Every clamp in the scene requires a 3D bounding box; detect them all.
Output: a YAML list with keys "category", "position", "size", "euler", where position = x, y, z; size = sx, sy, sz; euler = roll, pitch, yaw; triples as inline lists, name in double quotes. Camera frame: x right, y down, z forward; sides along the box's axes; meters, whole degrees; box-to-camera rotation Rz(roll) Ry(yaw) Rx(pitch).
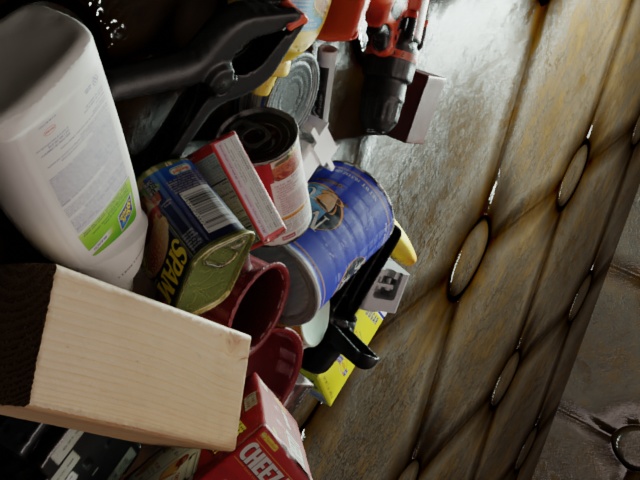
- category: "clamp"
  position: [0.019, 0.095, 1.127]
  size: [0.210, 0.036, 0.164]
  euler: [-47, -156, 48]
- category: "clamp"
  position: [-0.087, -0.124, 0.770]
  size: [0.171, 0.039, 0.120]
  euler: [-44, 157, -2]

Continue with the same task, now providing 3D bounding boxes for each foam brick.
- category: "foam brick"
  position: [0.093, -0.148, 1.154]
  size: [0.052, 0.051, 0.078]
  euler: [-6, 118, -62]

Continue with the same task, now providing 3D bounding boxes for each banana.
- category: "banana"
  position: [0.065, -0.015, 1.213]
  size: [0.037, 0.070, 0.197]
  euler: [-31, 161, 9]

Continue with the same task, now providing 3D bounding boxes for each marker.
- category: "marker"
  position: [0.001, -0.128, 1.019]
  size: [0.020, 0.020, 0.121]
  euler: [-39, 146, -46]

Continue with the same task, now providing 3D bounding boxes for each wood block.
- category: "wood block"
  position: [-0.148, 0.087, 0.743]
  size: [0.205, 0.090, 0.091]
  euler: [28, 64, -53]

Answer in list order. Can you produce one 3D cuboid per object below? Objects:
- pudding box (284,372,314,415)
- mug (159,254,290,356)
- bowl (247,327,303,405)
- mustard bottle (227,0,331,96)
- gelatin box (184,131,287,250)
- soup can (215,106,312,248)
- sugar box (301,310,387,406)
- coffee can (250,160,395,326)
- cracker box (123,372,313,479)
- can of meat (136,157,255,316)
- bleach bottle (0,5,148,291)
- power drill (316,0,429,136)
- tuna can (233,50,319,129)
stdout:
- category: "pudding box"
  position: [-0.067, 0.186, 1.138]
  size: [0.113, 0.039, 0.090]
  euler: [-55, 158, 7]
- category: "mug"
  position: [-0.085, 0.037, 0.922]
  size: [0.093, 0.082, 0.117]
  euler: [-45, 150, -38]
- category: "bowl"
  position: [-0.091, 0.137, 1.023]
  size: [0.161, 0.055, 0.162]
  euler: [-37, 147, -29]
- category: "mustard bottle"
  position: [-0.026, -0.205, 0.833]
  size: [0.096, 0.058, 0.192]
  euler: [-14, 126, -51]
- category: "gelatin box"
  position: [-0.074, -0.031, 0.835]
  size: [0.030, 0.073, 0.089]
  euler: [-33, 97, -40]
- category: "soup can"
  position: [-0.045, -0.051, 0.890]
  size: [0.068, 0.069, 0.102]
  euler: [-50, 149, -31]
- category: "sugar box"
  position: [0.034, 0.104, 1.287]
  size: [0.176, 0.048, 0.093]
  euler: [-55, 155, -20]
- category: "coffee can"
  position: [-0.007, 0.001, 1.025]
  size: [0.140, 0.103, 0.103]
  euler: [-44, 149, -40]
- category: "cracker box"
  position: [-0.111, 0.219, 0.878]
  size: [0.213, 0.072, 0.164]
  euler: [-39, -170, 0]
- category: "can of meat"
  position: [-0.103, -0.001, 0.808]
  size: [0.057, 0.084, 0.102]
  euler: [-25, 157, -34]
- category: "bleach bottle"
  position: [-0.168, -0.030, 0.707]
  size: [0.102, 0.068, 0.251]
  euler: [-51, 156, -27]
- category: "power drill"
  position: [0.045, -0.197, 0.973]
  size: [0.187, 0.057, 0.184]
  euler: [10, 91, -68]
- category: "tuna can"
  position: [-0.036, -0.128, 0.922]
  size: [0.086, 0.034, 0.086]
  euler: [-46, 151, -36]
